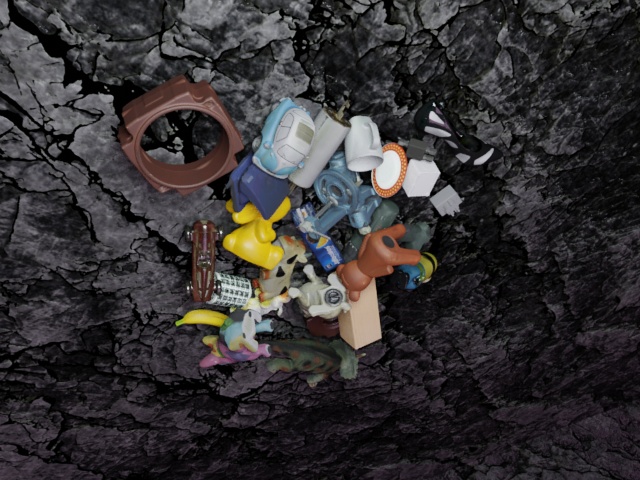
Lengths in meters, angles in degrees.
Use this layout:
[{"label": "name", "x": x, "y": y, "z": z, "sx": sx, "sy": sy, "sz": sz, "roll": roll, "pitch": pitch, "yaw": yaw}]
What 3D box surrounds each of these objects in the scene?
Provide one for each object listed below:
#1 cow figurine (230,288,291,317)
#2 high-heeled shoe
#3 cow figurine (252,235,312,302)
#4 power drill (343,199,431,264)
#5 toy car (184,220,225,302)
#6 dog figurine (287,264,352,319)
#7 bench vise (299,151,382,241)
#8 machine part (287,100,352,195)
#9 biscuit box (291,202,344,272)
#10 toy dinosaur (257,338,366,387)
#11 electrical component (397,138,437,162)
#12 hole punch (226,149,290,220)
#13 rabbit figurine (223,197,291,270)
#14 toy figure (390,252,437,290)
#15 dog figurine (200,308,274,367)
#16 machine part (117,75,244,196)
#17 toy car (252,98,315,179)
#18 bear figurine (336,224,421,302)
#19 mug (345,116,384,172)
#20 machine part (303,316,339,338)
[{"label": "cow figurine", "x": -0.159, "y": 0.180, "z": 1.451, "sx": 0.167, "sy": 0.068, "sz": 0.098, "roll": -10, "pitch": 140, "yaw": -10}, {"label": "high-heeled shoe", "x": 0.332, "y": -0.254, "z": 1.246, "sx": 0.249, "sy": 0.086, "sz": 0.145, "roll": 5, "pitch": 144, "yaw": -9}, {"label": "cow figurine", "x": -0.098, "y": 0.066, "z": 1.358, "sx": 0.127, "sy": 0.086, "sz": 0.194, "roll": -14, "pitch": 142, "yaw": -27}, {"label": "power drill", "x": 0.178, "y": 0.002, "z": 1.443, "sx": 0.207, "sy": 0.086, "sz": 0.231, "roll": 11, "pitch": 123, "yaw": -23}, {"label": "toy car", "x": -0.271, "y": 0.052, "z": 1.250, "sx": 0.089, "sy": 0.053, "sz": 0.202, "roll": 0, "pitch": 106, "yaw": -20}, {"label": "dog figurine", "x": 0.005, "y": 0.170, "z": 1.425, "sx": 0.121, "sy": 0.172, "sz": 0.190, "roll": -45, "pitch": 157, "yaw": -17}, {"label": "bench vise", "x": 0.040, "y": -0.074, "z": 1.237, "sx": 0.240, "sy": 0.129, "sz": 0.223, "roll": -45, "pitch": 139, "yaw": -34}, {"label": "machine part", "x": -0.008, "y": -0.198, "z": 1.162, "sx": 0.079, "sy": 0.079, "sz": 0.243, "roll": 16, "pitch": 121, "yaw": -35}, {"label": "biscuit box", "x": -0.003, "y": -0.004, "z": 1.356, "sx": 0.059, "sy": 0.063, "sz": 0.202, "roll": -29, "pitch": 136, "yaw": 5}, {"label": "toy dinosaur", "x": -0.021, "y": 0.343, "z": 1.593, "sx": 0.192, "sy": 0.131, "sz": 0.404, "roll": -28, "pitch": 147, "yaw": 29}, {"label": "electrical component", "x": 0.227, "y": -0.212, "z": 1.272, "sx": 0.094, "sy": 0.021, "sz": 0.063, "roll": 17, "pitch": 161, "yaw": 4}, {"label": "hole punch", "x": -0.127, "y": -0.116, "z": 1.132, "sx": 0.142, "sy": 0.092, "sz": 0.115, "roll": -55, "pitch": 155, "yaw": -35}, {"label": "rabbit figurine", "x": -0.144, "y": -0.042, "z": 1.243, "sx": 0.162, "sy": 0.122, "sz": 0.173, "roll": 30, "pitch": 100, "yaw": -31}, {"label": "toy figure", "x": 0.271, "y": 0.089, "z": 1.517, "sx": 0.089, "sy": 0.082, "sz": 0.180, "roll": -45, "pitch": 161, "yaw": 32}, {"label": "dog figurine", "x": -0.241, "y": 0.266, "z": 1.405, "sx": 0.219, "sy": 0.108, "sz": 0.191, "roll": -19, "pitch": 145, "yaw": 23}, {"label": "machine part", "x": -0.266, "y": -0.195, "z": 1.040, "sx": 0.201, "sy": 0.087, "sz": 0.201, "roll": -28, "pitch": 138, "yaw": 2}, {"label": "toy car", "x": -0.058, "y": -0.205, "z": 1.083, "sx": 0.109, "sy": 0.103, "sz": 0.161, "roll": 29, "pitch": 80, "yaw": -38}, {"label": "bear figurine", "x": 0.138, "y": 0.062, "z": 1.349, "sx": 0.132, "sy": 0.120, "sz": 0.195, "roll": -6, "pitch": 145, "yaw": -35}, {"label": "mug", "x": 0.093, "y": -0.216, "z": 1.157, "sx": 0.081, "sy": 0.107, "sz": 0.109, "roll": -5, "pitch": 161, "yaw": -16}, {"label": "machine part", "x": 0.034, "y": 0.216, "z": 1.584, "sx": 0.179, "sy": 0.056, "sz": 0.179, "roll": -12, "pitch": 134, "yaw": -13}]
